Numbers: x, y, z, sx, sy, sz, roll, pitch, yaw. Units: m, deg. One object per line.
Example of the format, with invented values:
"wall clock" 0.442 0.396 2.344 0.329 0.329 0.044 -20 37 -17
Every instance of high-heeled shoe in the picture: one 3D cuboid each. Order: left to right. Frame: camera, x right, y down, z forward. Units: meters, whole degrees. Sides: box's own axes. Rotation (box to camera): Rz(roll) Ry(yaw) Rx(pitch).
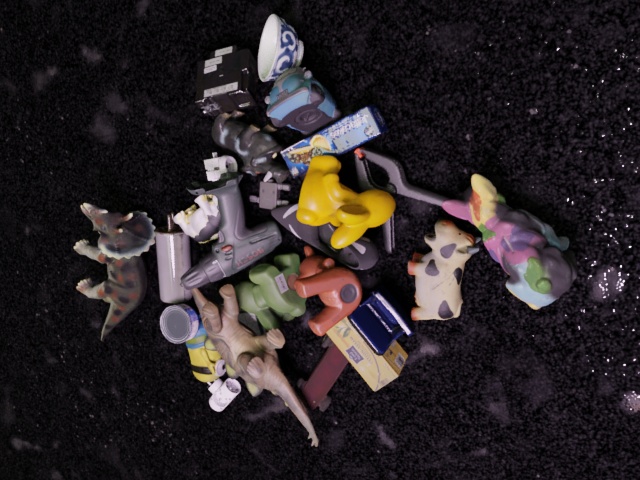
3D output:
"high-heeled shoe" -0.002 -0.003 1.045 0.249 0.145 0.086 14 115 14

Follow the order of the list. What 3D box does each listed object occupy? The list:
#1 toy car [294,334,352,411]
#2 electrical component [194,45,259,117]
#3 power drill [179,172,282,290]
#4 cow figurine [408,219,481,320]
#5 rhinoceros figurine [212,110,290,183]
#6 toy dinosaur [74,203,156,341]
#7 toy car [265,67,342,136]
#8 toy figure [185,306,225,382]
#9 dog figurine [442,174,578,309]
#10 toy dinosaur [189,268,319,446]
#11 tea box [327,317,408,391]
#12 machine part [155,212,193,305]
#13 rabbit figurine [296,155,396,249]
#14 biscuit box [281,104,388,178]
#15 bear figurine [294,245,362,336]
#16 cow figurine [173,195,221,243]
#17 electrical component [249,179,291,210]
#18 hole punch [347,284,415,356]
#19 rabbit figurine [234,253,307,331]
"toy car" 0.015 0.286 1.171 0.089 0.053 0.202 30 110 1
"electrical component" -0.180 -0.315 1.052 0.115 0.058 0.134 -7 64 15
"power drill" -0.202 -0.023 1.088 0.232 0.086 0.207 -21 108 -14
"cow figurine" 0.233 0.057 1.003 0.127 0.085 0.194 2 108 19
"rhinoceros figurine" -0.141 -0.188 1.093 0.190 0.073 0.112 34 113 11
"toy dinosaur" -0.471 0.081 1.275 0.192 0.131 0.404 13 118 27
"toy car" -0.032 -0.264 0.993 0.109 0.161 0.103 -24 76 28
"toy figure" -0.276 0.245 1.264 0.089 0.082 0.180 -12 104 36
"dog figurine" 0.312 -0.009 0.908 0.219 0.191 0.108 38 122 -8
"toy dinosaur" -0.144 0.250 1.149 0.471 0.105 0.198 50 151 9
"tea box" 0.093 0.206 1.093 0.068 0.098 0.169 -42 85 25
"machine part" -0.335 0.055 1.237 0.079 0.079 0.243 6 108 20
"rabbit figurine" 0.051 -0.067 0.978 0.173 0.162 0.121 11 127 3
"biscuit box" 0.027 -0.189 1.031 0.203 0.063 0.059 -24 96 26
"bear figurine" -0.007 0.086 1.041 0.196 0.132 0.120 20 132 60
"cow figurine" -0.231 -0.059 1.167 0.167 0.068 0.098 -33 96 29
"electrical component" -0.106 -0.097 1.132 0.094 0.021 0.063 9 107 21
"hole punch" 0.131 0.145 1.049 0.142 0.116 0.092 48 121 5
"rabbit figurine" -0.107 0.117 1.158 0.170 0.121 0.159 -18 106 41
